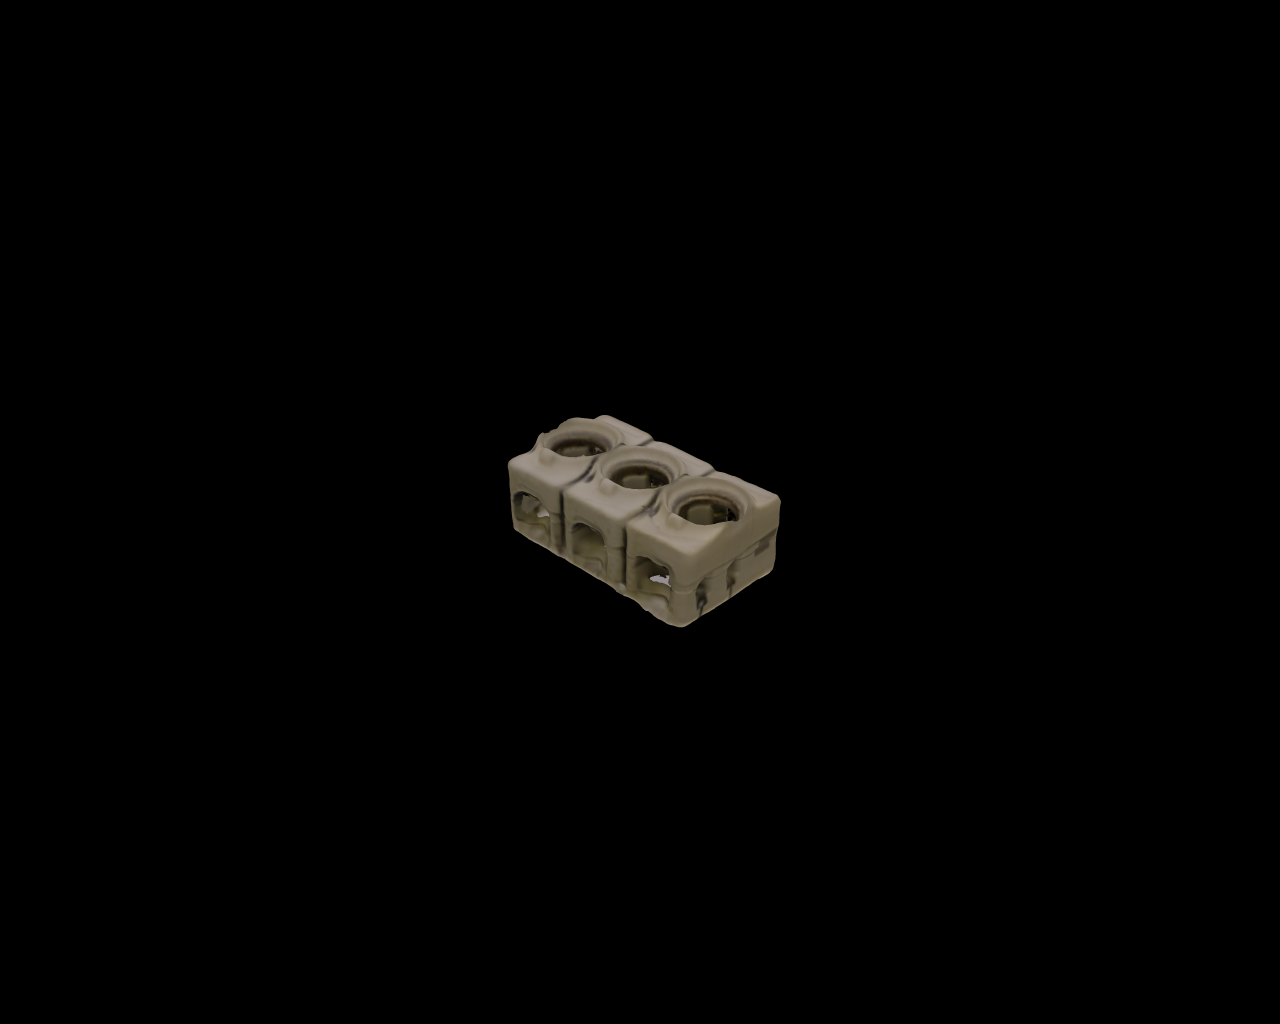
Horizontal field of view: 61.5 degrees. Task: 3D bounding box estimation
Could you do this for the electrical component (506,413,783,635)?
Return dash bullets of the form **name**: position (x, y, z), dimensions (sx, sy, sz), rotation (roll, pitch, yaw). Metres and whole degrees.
- **electrical component**: position (0.001, -0.003, 0.650), dimensions (0.150, 0.061, 0.090), rotation (27, 42, 36)
